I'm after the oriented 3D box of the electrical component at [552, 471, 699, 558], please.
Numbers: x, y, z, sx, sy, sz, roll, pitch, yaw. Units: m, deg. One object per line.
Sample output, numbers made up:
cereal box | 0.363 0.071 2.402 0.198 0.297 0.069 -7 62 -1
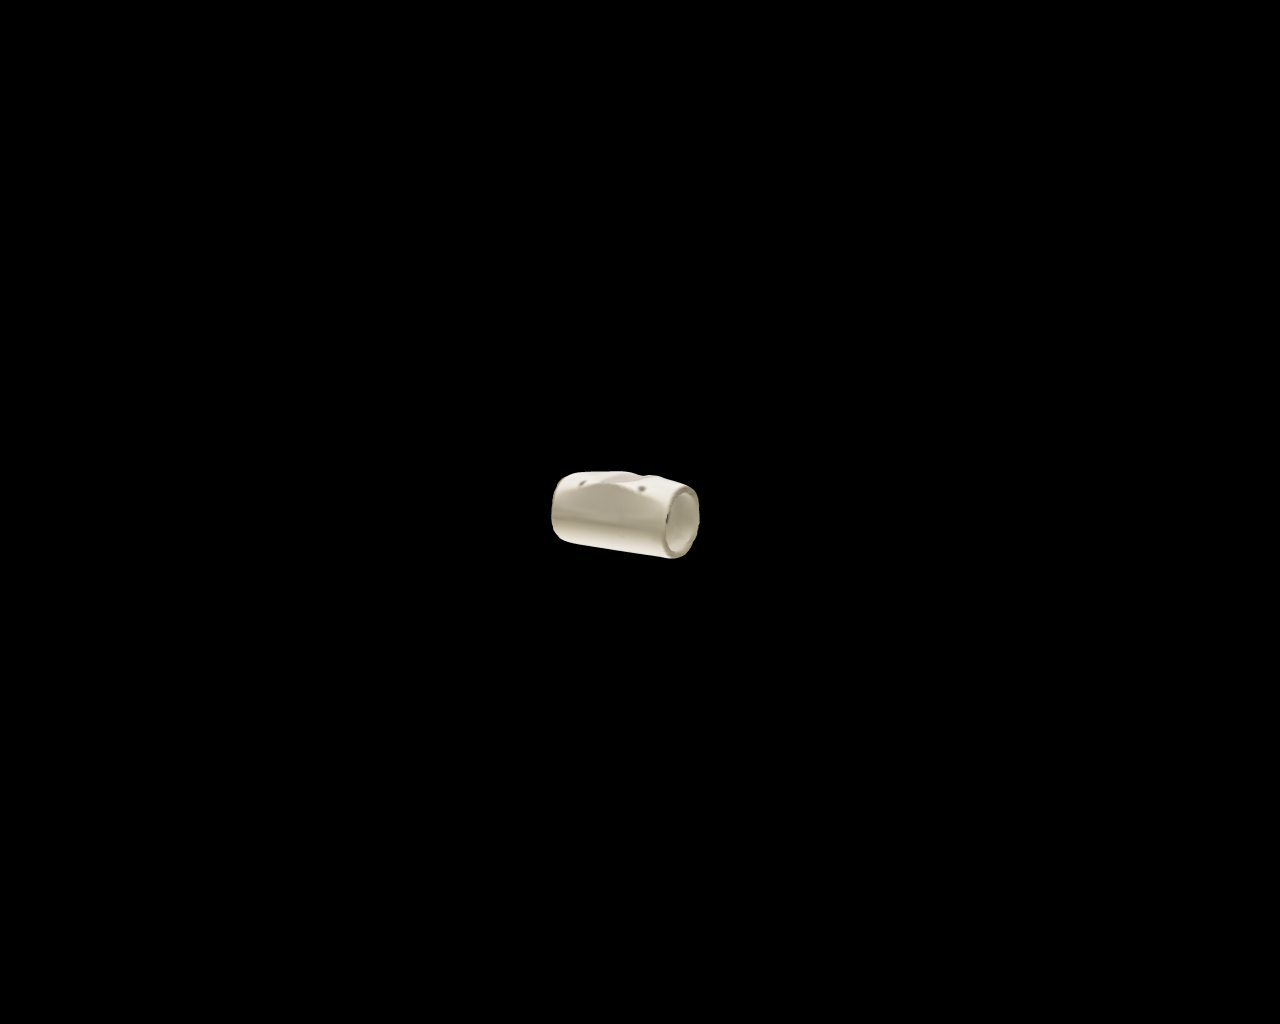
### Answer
electrical component | 0.001 -0.003 0.650 0.077 0.043 0.079 8 15 30
